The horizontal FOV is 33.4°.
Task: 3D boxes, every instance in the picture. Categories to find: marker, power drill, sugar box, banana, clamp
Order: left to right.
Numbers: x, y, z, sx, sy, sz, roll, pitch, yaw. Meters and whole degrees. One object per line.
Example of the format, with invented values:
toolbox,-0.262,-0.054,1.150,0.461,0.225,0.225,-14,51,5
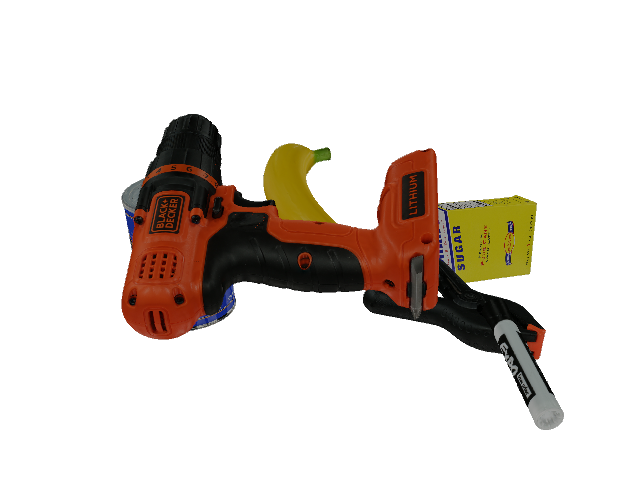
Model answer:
power drill,-0.021,-0.017,0.658,0.187,0.057,0.184,-2,45,5
banana,-0.013,-0.038,0.918,0.069,0.037,0.198,-3,34,-6
sugar box,0.170,0.002,1.250,0.175,0.093,0.048,-8,18,-31
clamp,0.139,0.063,1.015,0.172,0.039,0.120,21,35,26
marker,0.133,0.078,0.712,0.020,0.020,0.121,0,33,-11

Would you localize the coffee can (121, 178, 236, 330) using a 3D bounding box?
coffee can,-0.148,0.010,1.128,0.103,0.140,0.103,-4,26,2
